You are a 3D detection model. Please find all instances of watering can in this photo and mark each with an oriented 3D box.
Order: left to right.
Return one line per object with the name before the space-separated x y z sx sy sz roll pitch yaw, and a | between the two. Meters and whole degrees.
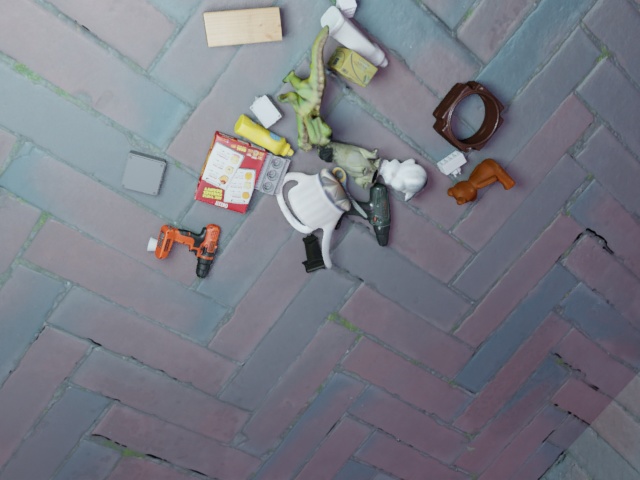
watering can | 0.005 -0.084 1.666 0.222 0.106 0.345 -30 101 28

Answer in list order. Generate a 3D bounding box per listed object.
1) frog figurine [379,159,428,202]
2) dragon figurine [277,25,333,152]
frog figurine | 0.277 -0.222 1.717 0.158 0.122 0.140 44 63 -17
dragon figurine | -0.009 -0.388 1.474 0.123 0.404 0.245 -18 77 -22
